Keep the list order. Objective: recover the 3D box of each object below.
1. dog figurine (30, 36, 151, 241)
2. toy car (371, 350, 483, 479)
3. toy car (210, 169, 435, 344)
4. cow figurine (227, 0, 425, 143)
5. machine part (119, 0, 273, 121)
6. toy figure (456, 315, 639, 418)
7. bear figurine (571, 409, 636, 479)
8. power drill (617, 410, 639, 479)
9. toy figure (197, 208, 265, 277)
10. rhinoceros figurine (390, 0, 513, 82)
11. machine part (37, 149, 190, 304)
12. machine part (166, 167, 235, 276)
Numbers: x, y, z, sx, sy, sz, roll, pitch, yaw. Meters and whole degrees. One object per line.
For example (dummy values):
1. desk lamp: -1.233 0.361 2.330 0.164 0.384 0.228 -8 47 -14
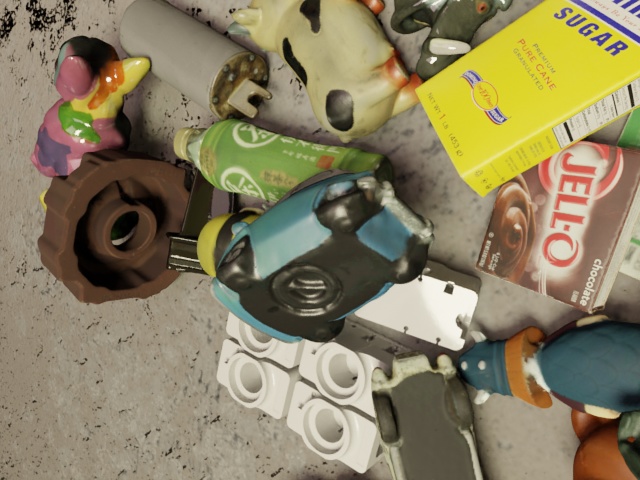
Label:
1. dog figurine: -0.252 -0.114 0.607 0.219 0.108 0.191 -42 67 49
2. toy car: 0.092 0.187 0.418 0.074 0.056 0.201 -13 82 2
3. toy car: -0.001 -0.001 0.400 0.161 0.109 0.103 -38 33 28
4. cow figurine: -0.001 -0.177 0.484 0.127 0.085 0.195 -33 75 25
5. machine part: -0.138 -0.197 0.578 0.243 0.079 0.079 38 113 28
6. toy figure: 0.171 0.093 0.388 0.057 0.064 0.154 45 145 -21
7. bear figurine: 0.192 0.213 0.347 0.120 0.132 0.195 11 107 55
8. power drill: 0.275 0.114 0.271 0.207 0.086 0.232 13 94 7
9. toy figure: -0.037 0.015 0.513 0.180 0.089 0.082 17 96 34
10. rhinoceros figurine: 0.107 -0.218 0.415 0.112 0.073 0.190 19 102 21
11. machine part: -0.216 -0.015 0.589 0.056 0.179 0.179 26 107 34
12. machine part: -0.124 -0.027 0.589 0.084 0.039 0.138 14 95 0
